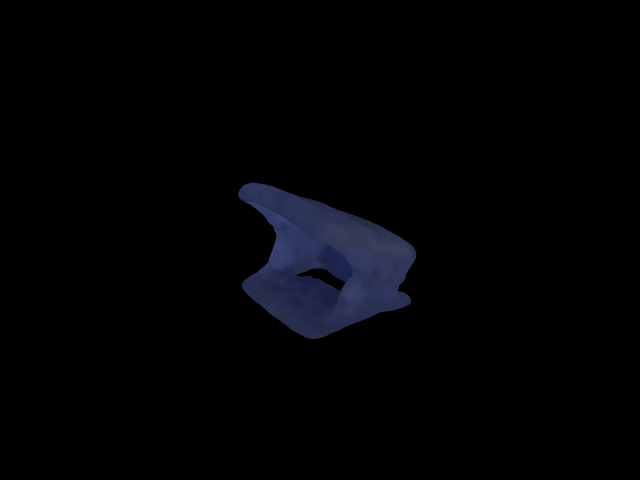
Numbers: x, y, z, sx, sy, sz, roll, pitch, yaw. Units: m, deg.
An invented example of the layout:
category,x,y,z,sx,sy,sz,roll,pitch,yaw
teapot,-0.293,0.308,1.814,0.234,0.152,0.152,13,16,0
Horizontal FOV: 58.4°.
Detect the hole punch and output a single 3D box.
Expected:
category,x,y,z,sx,sy,sz,roll,pitch,yaw
hole punch,0.004,0.001,0.400,0.101,0.091,0.108,-16,27,-33
